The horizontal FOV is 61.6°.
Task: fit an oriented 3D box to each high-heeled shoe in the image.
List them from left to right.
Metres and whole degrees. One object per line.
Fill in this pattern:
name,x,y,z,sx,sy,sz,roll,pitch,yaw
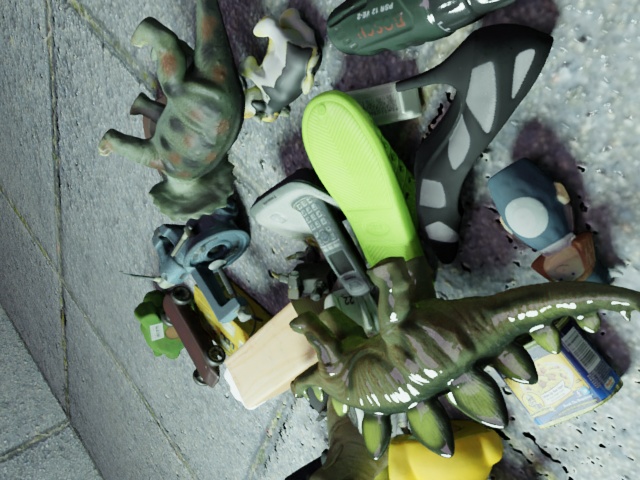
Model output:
high-heeled shoe,0.164,-0.085,0.542,0.145,0.086,0.248,-8,124,18

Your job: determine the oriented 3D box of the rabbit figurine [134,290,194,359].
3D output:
rabbit figurine,-0.341,0.176,1.196,0.170,0.121,0.158,36,142,56

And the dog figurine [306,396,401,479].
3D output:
dog figurine,0.030,0.275,0.744,0.173,0.190,0.121,14,118,46

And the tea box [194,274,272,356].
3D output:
tea box,-0.159,0.150,0.989,0.170,0.068,0.098,37,132,33

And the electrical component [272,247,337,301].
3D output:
electrical component,-0.019,0.048,0.768,0.078,0.102,0.045,-4,113,26

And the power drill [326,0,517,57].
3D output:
power drill,0.081,-0.291,0.512,0.232,0.086,0.207,-9,109,52

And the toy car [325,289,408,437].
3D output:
toy car,0.059,0.160,0.714,0.056,0.073,0.202,124,132,-62

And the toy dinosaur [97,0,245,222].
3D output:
toy dinosaur,-0.167,-0.165,0.719,0.192,0.131,0.404,31,138,-10

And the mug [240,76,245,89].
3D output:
mug,-0.166,-0.229,0.814,0.107,0.081,0.109,-6,101,38

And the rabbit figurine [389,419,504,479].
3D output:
rabbit figurine,0.179,0.314,0.656,0.163,0.122,0.173,-8,82,27

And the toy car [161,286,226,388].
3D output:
toy car,-0.230,0.175,0.986,0.202,0.053,0.089,51,129,25

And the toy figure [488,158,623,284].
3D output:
toy figure,0.218,-0.003,0.507,0.154,0.058,0.064,58,160,7

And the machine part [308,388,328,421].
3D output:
machine part,-0.027,0.244,0.914,0.139,0.039,0.084,39,125,32

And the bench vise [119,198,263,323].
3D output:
bench vise,-0.194,0.050,0.908,0.223,0.128,0.241,-41,65,14

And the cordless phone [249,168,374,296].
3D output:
cordless phone,-0.002,-0.002,0.734,0.147,0.089,0.184,-26,92,50

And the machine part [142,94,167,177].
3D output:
machine part,-0.237,-0.171,0.933,0.180,0.056,0.179,23,125,38

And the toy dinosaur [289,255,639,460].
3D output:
toy dinosaur,0.111,0.114,0.564,0.471,0.105,0.198,-37,73,42

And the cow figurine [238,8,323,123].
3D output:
cow figurine,-0.055,-0.206,0.707,0.098,0.068,0.167,49,139,11

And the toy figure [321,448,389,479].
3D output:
toy figure,0.088,0.359,0.808,0.180,0.082,0.089,4,131,39

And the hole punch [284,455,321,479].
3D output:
hole punch,0.014,0.419,0.884,0.116,0.142,0.092,-10,96,62
